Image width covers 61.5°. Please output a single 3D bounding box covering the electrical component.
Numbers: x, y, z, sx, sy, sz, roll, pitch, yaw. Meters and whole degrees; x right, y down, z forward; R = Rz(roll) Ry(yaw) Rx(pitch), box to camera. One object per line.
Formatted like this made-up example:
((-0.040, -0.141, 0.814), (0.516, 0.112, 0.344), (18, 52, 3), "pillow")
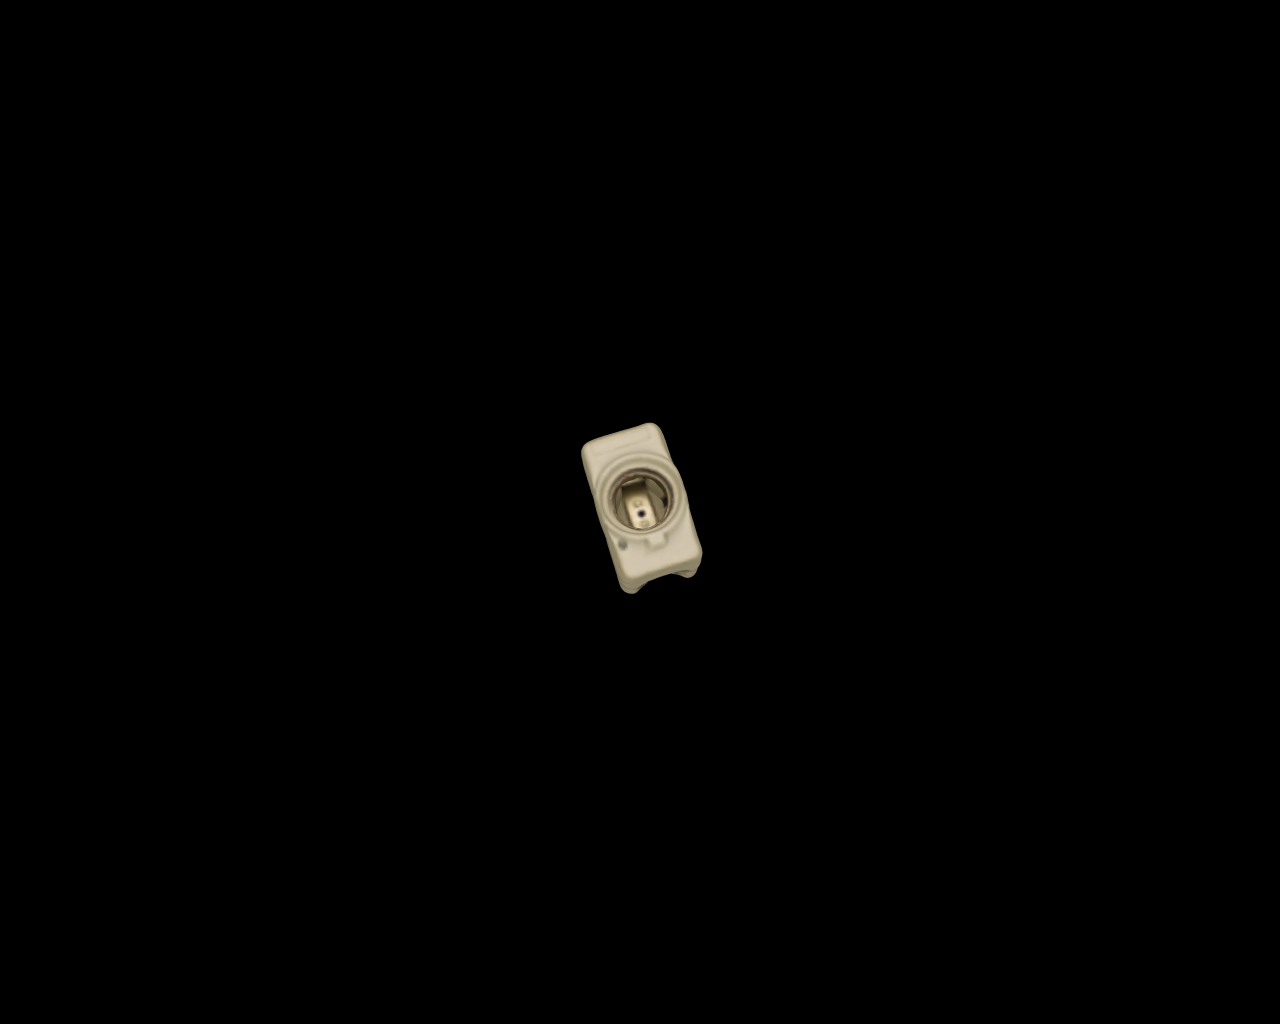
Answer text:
((0.001, -0.003, 0.650), (0.050, 0.089, 0.055), (-17, -15, -5), "electrical component")
